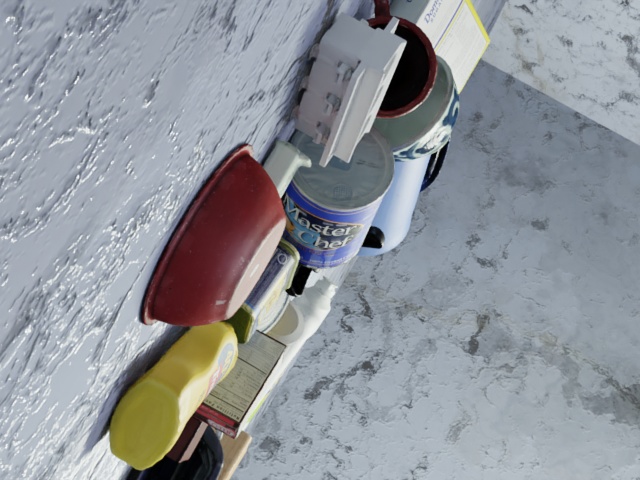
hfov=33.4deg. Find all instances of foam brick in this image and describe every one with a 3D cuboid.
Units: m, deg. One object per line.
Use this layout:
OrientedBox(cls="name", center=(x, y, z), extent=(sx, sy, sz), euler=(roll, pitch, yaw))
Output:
OrientedBox(cls="foam brick", center=(-0.153, 0.200, 1.130), extent=(0.053, 0.051, 0.078), euler=(-61, 175, -9))

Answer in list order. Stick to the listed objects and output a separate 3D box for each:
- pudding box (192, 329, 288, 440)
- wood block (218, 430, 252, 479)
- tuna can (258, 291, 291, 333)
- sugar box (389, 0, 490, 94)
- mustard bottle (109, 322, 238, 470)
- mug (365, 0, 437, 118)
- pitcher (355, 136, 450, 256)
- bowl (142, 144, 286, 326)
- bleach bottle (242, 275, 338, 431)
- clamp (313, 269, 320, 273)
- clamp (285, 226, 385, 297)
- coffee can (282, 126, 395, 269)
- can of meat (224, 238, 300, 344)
OrientedBox(cls="pudding box", center=(-0.097, 0.136, 1.097), extent=(0.113, 0.090, 0.039), euler=(-57, 173, -37))
OrientedBox(cls="wood block", center=(-0.181, 0.329, 1.382), extent=(0.206, 0.090, 0.091), euler=(-58, 176, -28))
OrientedBox(cls="tuna can", center=(-0.067, 0.066, 1.188), extent=(0.086, 0.034, 0.086), euler=(-45, 153, -32))
OrientedBox(cls="sugar box", center=(0.133, -0.235, 1.202), extent=(0.093, 0.048, 0.176), euler=(-59, 149, -5))
OrientedBox(cls="mustard bottle", center=(-0.121, 0.122, 0.971), extent=(0.096, 0.058, 0.191), euler=(-63, 175, 27))
OrientedBox(cls="mug", center=(0.062, -0.175, 1.011), extent=(0.081, 0.093, 0.117), euler=(-62, 145, -81))
OrientedBox(cls="pitcher", center=(0.076, -0.099, 1.257), extent=(0.243, 0.145, 0.149), euler=(106, 4, -58))
OrientedBox(cls="bowl", center=(-0.072, 0.009, 0.824), extent=(0.162, 0.055, 0.162), euler=(-59, 175, -9))
OrientedBox(cls="bleach bottle", center=(-0.063, 0.157, 1.501), extent=(0.251, 0.068, 0.102), euler=(-52, 178, 4))
OrientedBox(cls="clamp", center=(-0.020, 0.024, 1.526), extent=(0.165, 0.036, 0.209), euler=(-47, -171, 38))
OrientedBox(cls="clamp", center=(-0.008, 0.001, 1.191), extent=(0.120, 0.039, 0.172), euler=(-30, -154, -9))
OrientedBox(cls="coffee can", center=(0.009, -0.045, 1.055), extent=(0.102, 0.103, 0.140), euler=(-58, 175, -26))
OrientedBox(cls="can of meat", center=(-0.070, 0.049, 1.072), extent=(0.083, 0.057, 0.102), euler=(-56, 173, -27))
